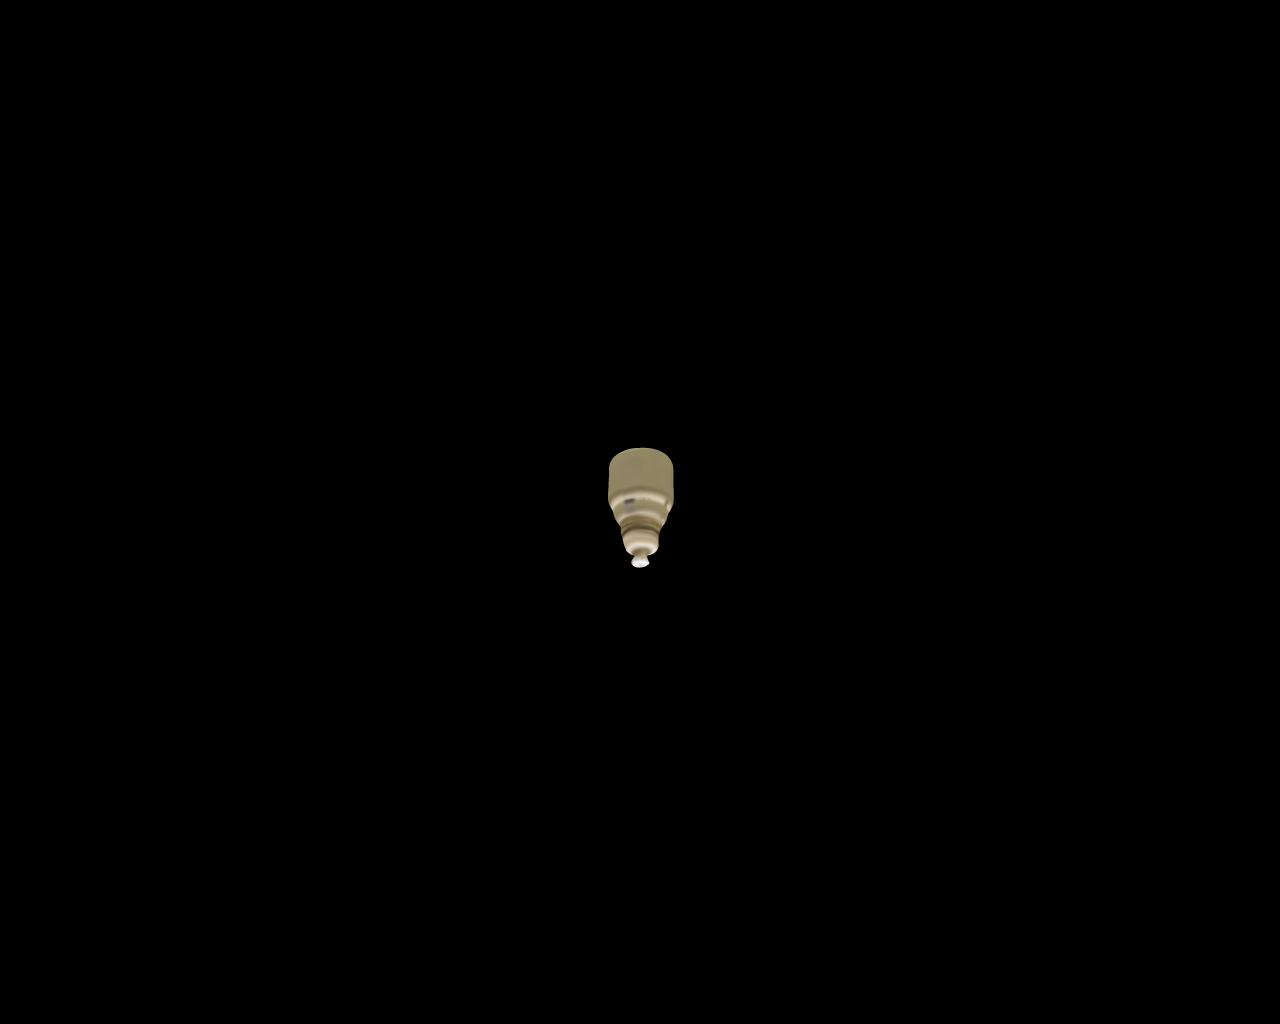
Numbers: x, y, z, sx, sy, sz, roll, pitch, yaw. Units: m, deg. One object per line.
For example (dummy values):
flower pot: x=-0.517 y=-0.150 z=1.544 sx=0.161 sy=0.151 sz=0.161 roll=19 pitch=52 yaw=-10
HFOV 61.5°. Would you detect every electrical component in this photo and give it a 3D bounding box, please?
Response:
electrical component: x=0.001 y=-0.003 z=0.650 sx=0.040 sy=0.078 sz=0.040 roll=0 pitch=-28 yaw=0
